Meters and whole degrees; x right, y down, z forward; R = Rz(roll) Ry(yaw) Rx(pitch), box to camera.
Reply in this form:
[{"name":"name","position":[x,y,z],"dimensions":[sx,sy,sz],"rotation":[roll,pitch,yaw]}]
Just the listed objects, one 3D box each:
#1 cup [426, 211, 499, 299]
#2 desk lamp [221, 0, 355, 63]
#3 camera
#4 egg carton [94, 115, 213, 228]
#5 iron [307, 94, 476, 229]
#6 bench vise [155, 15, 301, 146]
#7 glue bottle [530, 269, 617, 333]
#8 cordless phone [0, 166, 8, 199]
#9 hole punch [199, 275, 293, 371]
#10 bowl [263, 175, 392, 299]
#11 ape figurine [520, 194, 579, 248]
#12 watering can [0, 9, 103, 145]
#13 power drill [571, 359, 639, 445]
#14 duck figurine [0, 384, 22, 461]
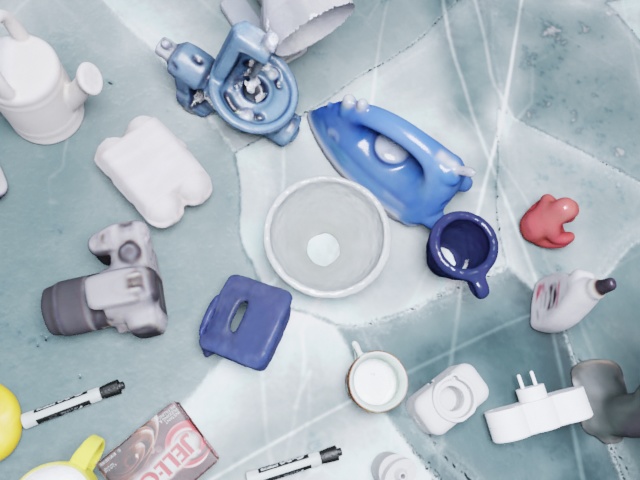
[{"name":"cup","position":[0.185,0.029,0.768],"dimensions":[0.092,0.095,0.117],"rotation":[-19,77,-11]},{"name":"desk lamp","position":[-0.056,-0.327,0.780],"dimensions":[0.118,0.213,0.203],"rotation":[-31,79,-14]},{"name":"camera","position":[-0.267,0.056,0.703],"dimensions":[0.137,0.101,0.143],"rotation":[-12,76,-10]},{"name":"egg carton","position":[-0.221,-0.093,0.768],"dimensions":[0.107,0.069,0.150],"rotation":[-42,82,-16]},{"name":"iron","position":[0.092,-0.129,0.778],"dimensions":[0.258,0.141,0.119],"rotation":[35,73,4]},{"name":"bench vise","position":[-0.120,-0.209,0.735],"dimensions":[0.207,0.219,0.121],"rotation":[9,73,-4]},{"name":"glue bottle","position":[0.324,0.071,0.731],"dimensions":[0.037,0.173,0.078],"rotation":[11,73,-3]},{"name":"cordless phone","position":[-0.470,-0.117,0.685],"dimensions":[0.094,0.185,0.147],"rotation":[-32,80,-14]},{"name":"hole punch","position":[-0.094,0.104,0.715],"dimensions":[0.101,0.091,0.109],"rotation":[22,73,0]},{"name":"bowl","position":[0.007,0.003,0.765],"dimensions":[0.167,0.074,0.167],"rotation":[2,74,-6]},{"name":"ape figurine","position":[0.329,-0.031,0.804],"dimensions":[0.076,0.092,0.078],"rotation":[-1,74,-7]},{"name":"watering can","position":[-0.366,-0.208,0.719],"dimensions":[0.173,0.194,0.101],"rotation":[-14,76,-10]},{"name":"power drill","position":[0.394,0.183,0.689],"dimensions":[0.075,0.208,0.229],"rotation":[-5,74,-8]},{"name":"duck figurine","position":[-0.394,0.206,0.652],"dimensions":[0.077,0.086,0.104],"rotation":[-27,79,-13]}]
